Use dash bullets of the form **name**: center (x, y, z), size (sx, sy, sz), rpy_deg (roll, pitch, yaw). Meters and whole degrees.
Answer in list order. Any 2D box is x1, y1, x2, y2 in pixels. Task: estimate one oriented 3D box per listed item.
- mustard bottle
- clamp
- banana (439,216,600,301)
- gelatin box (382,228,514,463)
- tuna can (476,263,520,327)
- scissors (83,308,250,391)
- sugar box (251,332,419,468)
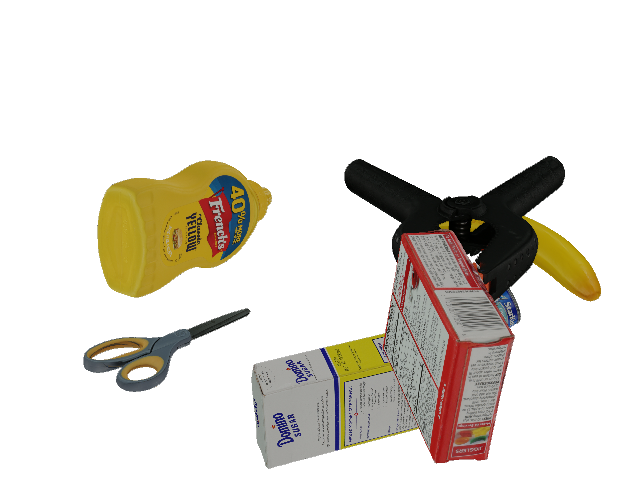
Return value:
- **mustard bottle**: center (-0.109, -0.020, 0.945), size (0.058, 0.096, 0.191), rpy_deg (14, 22, 33)
- **clamp**: center (0.087, -0.013, 0.733), size (0.165, 0.036, 0.209), rpy_deg (1, 26, 10)
- **banana**: center (0.185, 0.004, 1.033), size (0.198, 0.069, 0.037), rpy_deg (19, -28, 27)
- **gelatin box**: center (0.059, 0.048, 0.506), size (0.030, 0.073, 0.089), rpy_deg (-3, 34, -13)
- **tuna can**: center (0.195, 0.069, 1.253), size (0.033, 0.086, 0.086), rpy_deg (-31, 6, -11)
- **scissors**: center (-0.145, 0.114, 1.117), size (0.201, 0.016, 0.096), rpy_deg (-11, 31, -27)
- **sugar box**: center (0.031, 0.130, 0.914), size (0.176, 0.093, 0.048), rpy_deg (-10, 38, -12)
